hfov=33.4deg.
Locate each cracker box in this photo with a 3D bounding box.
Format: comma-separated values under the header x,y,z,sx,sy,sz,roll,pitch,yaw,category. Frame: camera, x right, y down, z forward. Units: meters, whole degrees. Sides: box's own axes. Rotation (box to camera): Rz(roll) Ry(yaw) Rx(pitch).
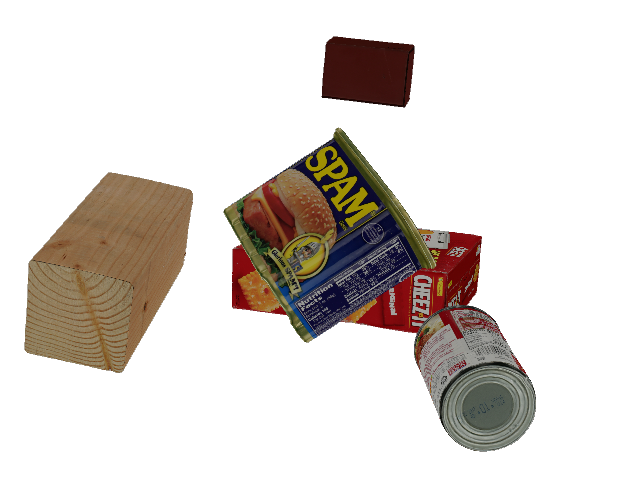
x,y,z,sx,sy,sz,roll,pitch,yaw,category
0.040,0.032,1.071,0.214,0.072,0.164,7,15,19,cracker box

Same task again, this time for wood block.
x,y,z,sx,sy,sz,roll,pitch,yaw,category
-0.187,0.022,0.973,0.090,0.091,0.206,12,25,2,wood block

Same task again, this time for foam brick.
x,y,z,sx,sy,sz,roll,pitch,yaw,category
0.043,-0.154,0.971,0.078,0.051,0.053,8,18,9,foam brick

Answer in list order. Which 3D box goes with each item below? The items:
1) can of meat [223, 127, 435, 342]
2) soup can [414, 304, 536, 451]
x,y,z,sx,sy,sz,roll,pitch,yaw,category
0.002,-0.003,0.600,0.084,0.057,0.102,-33,43,0,can of meat
0.108,0.096,0.758,0.068,0.068,0.102,0,19,-5,soup can
